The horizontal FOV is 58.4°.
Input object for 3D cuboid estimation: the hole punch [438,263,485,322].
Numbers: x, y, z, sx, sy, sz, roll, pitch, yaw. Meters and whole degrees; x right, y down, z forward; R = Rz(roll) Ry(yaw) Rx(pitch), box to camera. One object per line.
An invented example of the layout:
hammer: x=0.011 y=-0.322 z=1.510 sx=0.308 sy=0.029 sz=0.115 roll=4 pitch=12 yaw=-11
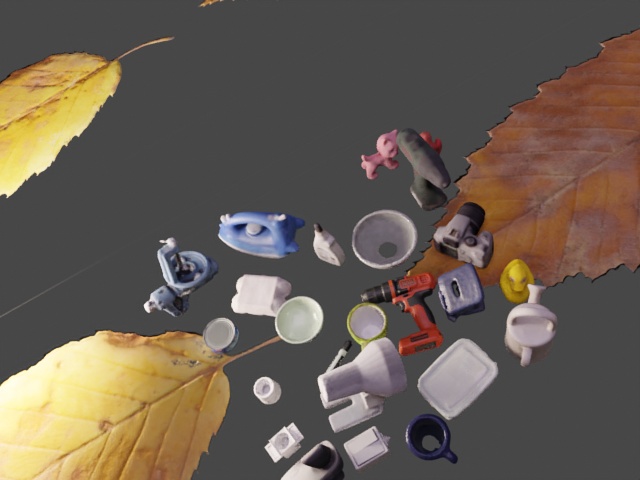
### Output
hole punch: x=0.329 y=0.122 z=1.341 sx=0.101 sy=0.091 sz=0.108 roll=-15 pitch=58 yaw=7

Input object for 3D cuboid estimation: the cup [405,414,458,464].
cup: x=0.238 y=0.426 z=1.191 sx=0.117 sy=0.095 sz=0.092 roll=35 pitch=75 yaw=29

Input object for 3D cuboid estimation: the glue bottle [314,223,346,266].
glue bottle: x=0.013 y=0.005 z=1.445 sx=0.078 sy=0.173 sz=0.037 roll=22 pitch=69 yaw=25

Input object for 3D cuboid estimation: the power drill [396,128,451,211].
power drill: x=0.270 y=-0.169 z=1.454 sx=0.075 sy=0.209 sz=0.229 roll=-28 pitch=58 yaw=-1

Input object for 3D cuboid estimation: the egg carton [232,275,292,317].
egg carton: x=-0.149 y=0.144 z=1.471 sx=0.150 sy=0.069 sz=0.107 roll=2 pitch=62 yaw=16

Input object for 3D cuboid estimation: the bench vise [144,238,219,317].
bench vise: x=-0.368 y=0.098 z=1.468 sx=0.121 sy=0.220 sz=0.207 roll=19 pitch=67 yaw=24

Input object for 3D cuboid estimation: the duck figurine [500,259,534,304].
duck figurine: x=0.459 y=0.086 z=1.330 sx=0.077 sy=0.086 sz=0.104 roll=3 pitch=62 yaw=17

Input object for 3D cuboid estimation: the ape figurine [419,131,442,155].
ape figurine: x=0.293 y=-0.262 z=1.570 sx=0.077 sy=0.092 sz=0.076 roll=7 pitch=63 yaw=19

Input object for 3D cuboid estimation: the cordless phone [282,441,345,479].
cordless phone: x=-0.030 y=0.476 z=1.181 sx=0.148 sy=0.185 sz=0.094 roll=-42 pitch=59 yaw=-10

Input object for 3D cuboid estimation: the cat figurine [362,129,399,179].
cat figurine: x=0.170 y=-0.244 z=1.578 sx=0.128 sy=0.118 sz=0.067 roll=-28 pitch=58 yaw=-2

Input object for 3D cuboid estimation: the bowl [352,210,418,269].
bowl: x=0.169 y=0.010 z=1.458 sx=0.167 sy=0.075 sz=0.167 roll=-7 pitch=60 yaw=12

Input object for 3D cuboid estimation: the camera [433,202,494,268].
camera: x=0.367 y=-0.024 z=1.409 sx=0.142 sy=0.101 sz=0.137 roll=24 pitch=70 yaw=26

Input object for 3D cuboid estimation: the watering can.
watering can: x=0.447 y=0.178 z=1.217 sx=0.100 sy=0.194 sz=0.173 roll=-11 pitch=59 yaw=9

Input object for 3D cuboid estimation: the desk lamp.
desk lamp: x=0.087 y=0.313 z=1.225 sx=0.203 sy=0.214 sz=0.117 roll=-25 pitch=58 yaw=0

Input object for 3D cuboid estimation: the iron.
iron: x=-0.179 y=-0.035 z=1.539 sx=0.257 sy=0.142 sz=0.118 roll=3 pitch=62 yaw=17
